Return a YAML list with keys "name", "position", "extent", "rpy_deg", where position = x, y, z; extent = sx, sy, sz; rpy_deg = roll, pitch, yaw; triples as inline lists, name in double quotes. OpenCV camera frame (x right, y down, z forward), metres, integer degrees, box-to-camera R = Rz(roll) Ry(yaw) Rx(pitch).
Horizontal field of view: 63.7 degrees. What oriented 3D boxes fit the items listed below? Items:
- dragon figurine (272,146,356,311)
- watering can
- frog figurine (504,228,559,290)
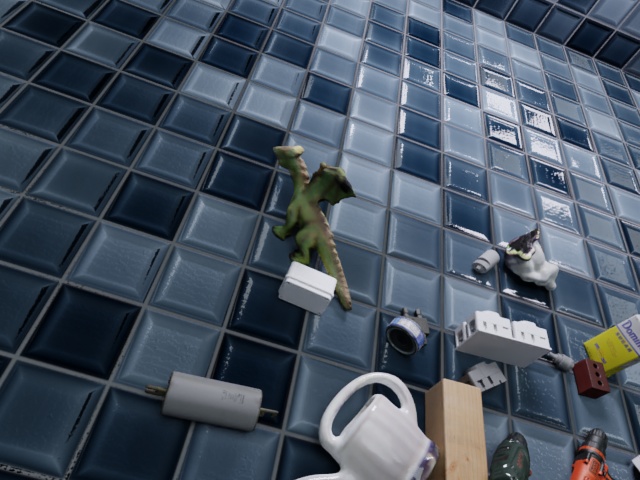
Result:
- name: "dragon figurine"
  position: [0.004, -0.060, 1.196]
  extent: [0.123, 0.237, 0.416]
  rpy_deg: [-17, 60, -38]
- name: "watering can"
  position: [0.081, 0.404, 0.942]
  extent: [0.226, 0.101, 0.353]
  rpy_deg: [40, 53, 12]
- name: "frog figurine"
  position: [0.591, 0.068, 1.438]
  extent: [0.157, 0.121, 0.141]
  rpy_deg: [54, 33, -25]
